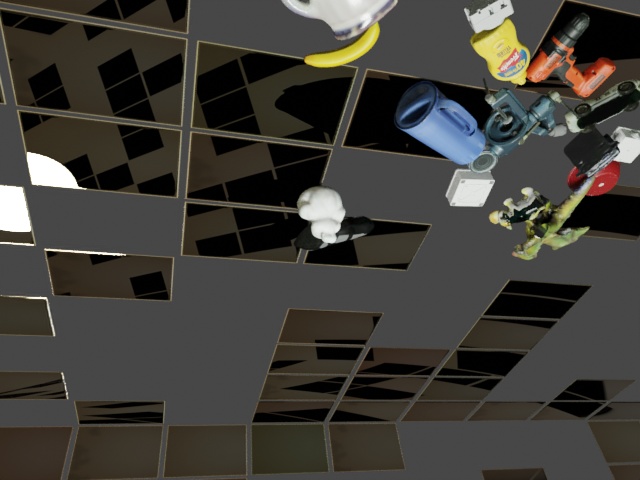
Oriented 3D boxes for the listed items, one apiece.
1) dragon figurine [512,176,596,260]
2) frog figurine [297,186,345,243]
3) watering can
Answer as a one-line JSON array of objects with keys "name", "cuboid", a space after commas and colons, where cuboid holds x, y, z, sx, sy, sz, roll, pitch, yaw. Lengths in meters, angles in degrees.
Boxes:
[{"name": "dragon figurine", "cuboid": [0.774, -0.049, 1.672, 0.403, 0.242, 0.125, -44, -133, 40]}, {"name": "frog figurine", "cuboid": [0.004, -0.074, 1.468, 0.120, 0.137, 0.163, -57, -151, 38]}, {"name": "watering can", "cuboid": [0.087, -0.543, 1.025, 0.220, 0.345, 0.106, 46, 26, -42]}]
